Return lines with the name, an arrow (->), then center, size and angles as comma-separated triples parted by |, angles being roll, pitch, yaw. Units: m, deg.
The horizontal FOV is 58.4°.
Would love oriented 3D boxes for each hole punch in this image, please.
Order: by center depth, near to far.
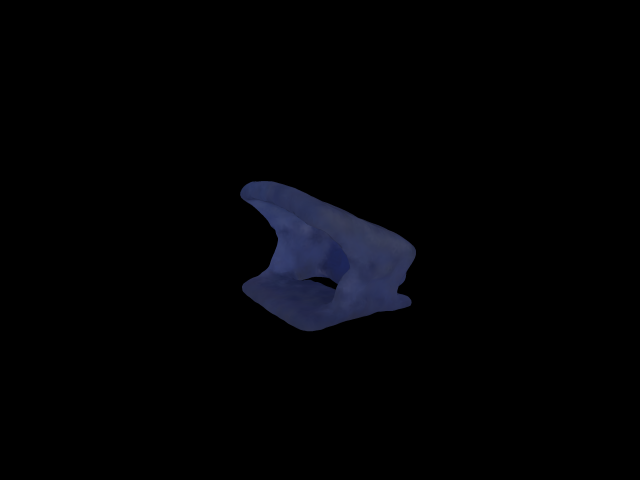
hole punch -> 0.004, 0.001, 0.400 | 0.101, 0.091, 0.108 | -10, 18, -33
